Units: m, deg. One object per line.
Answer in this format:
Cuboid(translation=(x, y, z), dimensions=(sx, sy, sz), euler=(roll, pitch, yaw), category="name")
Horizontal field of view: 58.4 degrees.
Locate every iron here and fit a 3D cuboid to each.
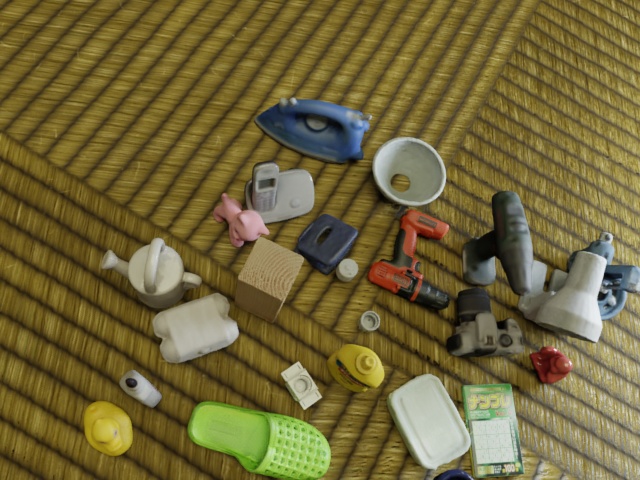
Cuboid(translation=(-0.014, -0.262, 1.249), dimensions=(0.258, 0.141, 0.119), euler=(13, 70, -6), category="iron")

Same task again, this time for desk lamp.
Cuboid(translation=(0.498, 0.118, 1.176), dimensions=(0.118, 0.213, 0.203), euler=(22, 69, -2), category="desk lamp")

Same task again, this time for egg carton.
Cuboid(translation=(-0.238, 0.170, 1.100), dimensions=(0.150, 0.069, 0.107), euler=(-20, 76, -16), category="egg carton")

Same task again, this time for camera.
Cuboid(translation=(0.342, 0.171, 1.190), dimensions=(0.143, 0.100, 0.137), euler=(2, 71, -10), category="camera")

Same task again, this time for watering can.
Cuboid(translation=(-0.310, 0.059, 1.058), dimensions=(0.173, 0.194, 0.101), euler=(-9, 73, -13), category="watering can")

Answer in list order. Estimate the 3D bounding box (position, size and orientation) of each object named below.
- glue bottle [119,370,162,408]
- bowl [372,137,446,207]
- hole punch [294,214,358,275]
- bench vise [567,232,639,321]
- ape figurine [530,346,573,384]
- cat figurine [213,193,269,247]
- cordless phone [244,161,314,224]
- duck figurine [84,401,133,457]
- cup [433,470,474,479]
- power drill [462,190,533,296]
Cuboid(translation=(-0.319, 0.256, 1.000), dimensions=(0.078, 0.173, 0.037), euler=(37, 69, 4), category="glue bottle")
Cuboid(translation=(0.191, -0.141, 1.282), dimensions=(0.167, 0.074, 0.167), euler=(3, 71, -9), category="bowl")
Cuboid(translation=(0.011, 0.004, 1.190), dimensions=(0.101, 0.091, 0.109), euler=(38, 69, 4), category="hole punch")
Cuboid(translation=(0.592, 0.070, 1.206), dimensions=(0.121, 0.219, 0.207), euler=(4, 71, -9), category="bench vise")
Cuboid(translation=(0.490, 0.261, 1.191), dimensions=(0.076, 0.092, 0.078), euler=(25, 69, -1), category="ape figurine")
Cuboid(translation=(-0.161, -0.042, 1.160), dimensions=(0.067, 0.117, 0.127), euler=(-35, 80, -19), category="cat figurine")
Cuboid(translation=(-0.078, -0.110, 1.162), dimensions=(0.148, 0.185, 0.094), euler=(-16, 75, -15), category="cordless phone")
Cuboid(translation=(-0.379, 0.332, 1.010), dimensions=(0.078, 0.086, 0.104), euler=(-34, 80, -19), category="duck figurine")
Cuboid(translation=(0.236, 0.488, 1.066), dimensions=(0.091, 0.095, 0.118), euler=(21, 69, -3), category="cup")
Cuboid(translation=(0.371, 0.025, 1.187), dimensions=(0.076, 0.208, 0.229), euler=(5, 71, -8), category="power drill")
